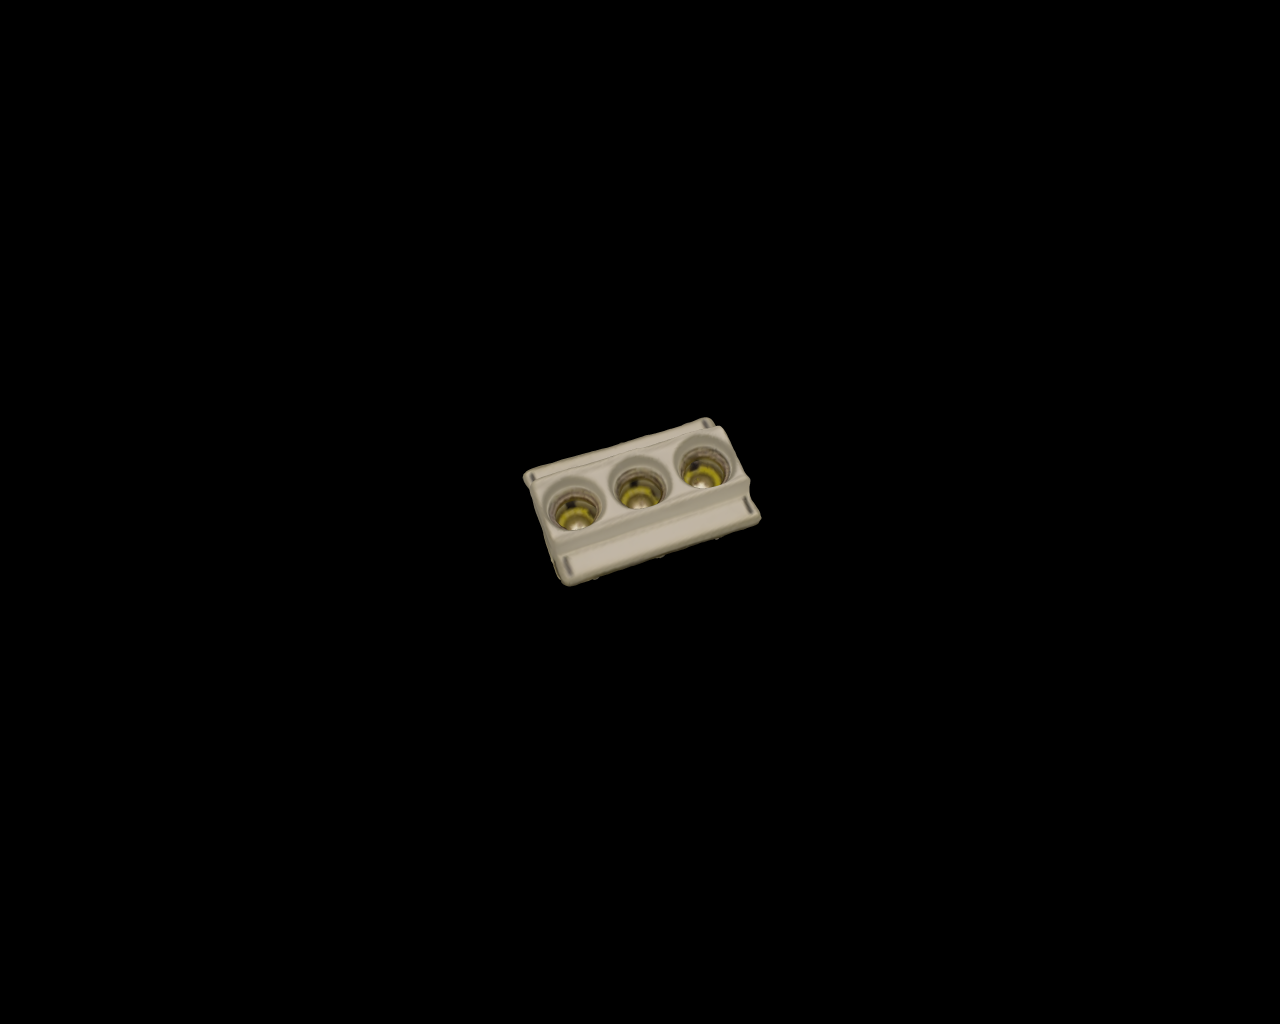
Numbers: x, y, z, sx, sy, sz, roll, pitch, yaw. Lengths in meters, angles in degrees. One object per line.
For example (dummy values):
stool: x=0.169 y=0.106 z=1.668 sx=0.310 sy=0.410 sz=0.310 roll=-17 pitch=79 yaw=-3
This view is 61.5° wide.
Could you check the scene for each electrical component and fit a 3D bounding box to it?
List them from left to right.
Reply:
electrical component: x=0.001 y=-0.003 z=0.650 sx=0.121 sy=0.079 sz=0.063 roll=-18 pitch=-28 yaw=-10
